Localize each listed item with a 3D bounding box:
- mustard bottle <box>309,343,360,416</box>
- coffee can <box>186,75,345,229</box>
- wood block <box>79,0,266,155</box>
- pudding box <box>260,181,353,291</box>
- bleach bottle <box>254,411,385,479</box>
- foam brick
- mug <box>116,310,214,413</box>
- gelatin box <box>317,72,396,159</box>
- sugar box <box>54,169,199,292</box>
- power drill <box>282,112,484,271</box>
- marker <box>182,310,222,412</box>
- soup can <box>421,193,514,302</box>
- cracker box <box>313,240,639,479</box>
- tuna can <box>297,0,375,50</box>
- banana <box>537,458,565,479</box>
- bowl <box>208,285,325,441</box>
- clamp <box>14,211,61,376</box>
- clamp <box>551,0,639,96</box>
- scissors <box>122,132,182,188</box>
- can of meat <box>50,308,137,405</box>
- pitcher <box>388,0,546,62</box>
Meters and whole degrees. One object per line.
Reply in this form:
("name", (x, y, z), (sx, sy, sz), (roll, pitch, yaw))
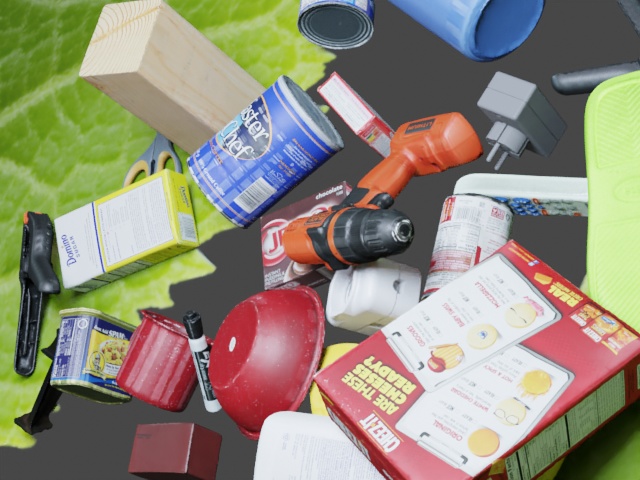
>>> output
("mustard bottle", (0.084, 0.127, 0.974), (0.192, 0.058, 0.096), (-18, 62, 27))
("coffee can", (-0.059, -0.095, 1.154), (0.140, 0.102, 0.103), (-39, 51, 13))
("wood block", (-0.155, -0.173, 1.192), (0.091, 0.205, 0.090), (3, 70, 36))
("pudding box", (-0.007, 0.001, 1.112), (0.114, 0.039, 0.090), (-21, 56, 25))
("bleach bottle", (0.064, 0.212, 0.902), (0.251, 0.068, 0.102), (5, 89, 32))
("foam brick", (-0.148, 0.219, 1.094), (0.078, 0.051, 0.053), (-7, 63, 32))
("mug", (-0.171, 0.126, 1.134), (0.117, 0.093, 0.081), (23, 87, 46))
("gelatin box", (0.044, -0.127, 1.118), (0.030, 0.073, 0.089), (-45, 50, 8))
("sugar box", (-0.230, -0.009, 1.260), (0.176, 0.048, 0.093), (-21, 71, 28))
("power drill", (0.068, -0.045, 0.999), (0.187, 0.057, 0.185), (-42, 19, -26))
("marker", (-0.119, 0.123, 1.084), (0.020, 0.121, 0.020), (-8, 30, 4))
("soup can", (0.137, 0.015, 0.986), (0.069, 0.068, 0.102), (2, 68, 35))
("cracker box", (0.130, 0.115, 0.852), (0.213, 0.072, 0.164), (-34, 45, -14))
("tuna can", (0.018, -0.250, 1.188), (0.086, 0.086, 0.033), (-9, 61, 31))
("banana", (0.182, 0.160, 0.903), (0.070, 0.037, 0.198), (26, 84, 38))
("bowl", (-0.063, 0.111, 1.048), (0.162, 0.055, 0.162), (-42, 35, 38))
("clamp", (-0.350, 0.050, 1.307), (0.210, 0.036, 0.165), (-110, 37, -48))
("clamp", (0.309, -0.172, 0.980), (0.172, 0.039, 0.120), (21, 87, 35))
("scissors", (-0.207, -0.126, 1.329), (0.096, 0.016, 0.202), (-22, 57, 24))
("can of meat", (-0.245, 0.130, 1.174), (0.058, 0.102, 0.084), (-8, 66, 32))
("pitcher", (0.130, -0.295, 1.117), (0.149, 0.144, 0.243), (-54, 52, 17))
